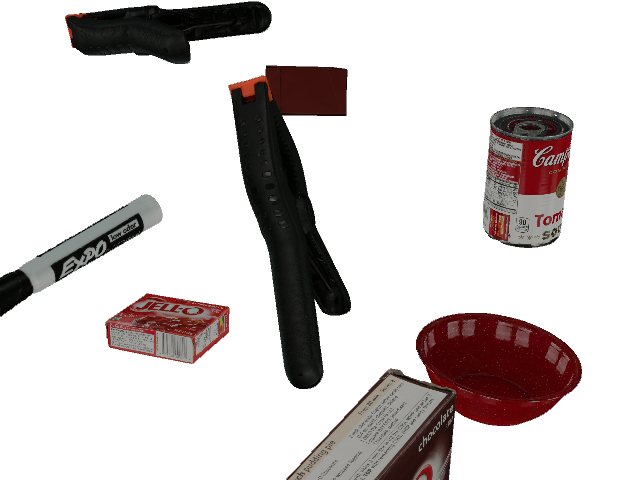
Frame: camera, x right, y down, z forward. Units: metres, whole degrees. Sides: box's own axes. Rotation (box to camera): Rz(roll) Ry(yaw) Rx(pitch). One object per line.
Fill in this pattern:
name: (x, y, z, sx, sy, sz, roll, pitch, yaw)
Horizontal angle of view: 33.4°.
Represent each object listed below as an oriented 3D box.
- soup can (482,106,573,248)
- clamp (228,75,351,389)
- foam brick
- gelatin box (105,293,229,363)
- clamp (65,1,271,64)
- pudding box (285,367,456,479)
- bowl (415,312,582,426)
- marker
soup can: (0.174, -0.053, 0.901, 0.068, 0.102, 0.068, 0, 28, 0)
clamp: (-0.021, -0.013, 0.769, 0.036, 0.210, 0.164, -14, 5, 12)
foam brick: (-0.015, -0.161, 1.146, 0.078, 0.051, 0.053, -2, 12, -18)
gelatin box: (-0.137, 0.077, 0.964, 0.089, 0.030, 0.073, 8, 20, 20)
clamp: (-0.127, -0.169, 0.848, 0.172, 0.039, 0.120, 15, 25, 38)
pudding box: (0.016, 0.122, 0.456, 0.039, 0.090, 0.113, 18, 36, 25)
bowl: (0.171, 0.133, 1.048, 0.162, 0.055, 0.162, 5, 26, -2)
marker: (-0.138, 0.008, 0.593, 0.020, 0.020, 0.120, 0, 27, 47)
